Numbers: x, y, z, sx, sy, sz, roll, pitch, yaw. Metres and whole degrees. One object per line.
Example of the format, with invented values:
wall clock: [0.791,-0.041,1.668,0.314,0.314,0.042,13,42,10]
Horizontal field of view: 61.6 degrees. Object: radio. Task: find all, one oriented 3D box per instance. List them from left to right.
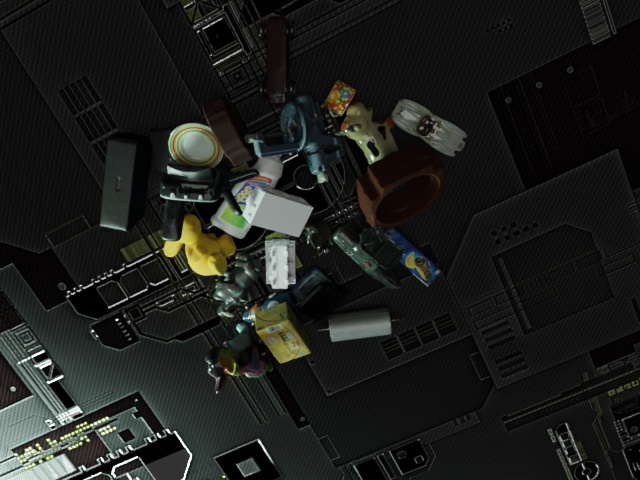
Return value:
radio: [-0.477,-0.148,1.330,0.073,0.131,0.229,13,108,-4]

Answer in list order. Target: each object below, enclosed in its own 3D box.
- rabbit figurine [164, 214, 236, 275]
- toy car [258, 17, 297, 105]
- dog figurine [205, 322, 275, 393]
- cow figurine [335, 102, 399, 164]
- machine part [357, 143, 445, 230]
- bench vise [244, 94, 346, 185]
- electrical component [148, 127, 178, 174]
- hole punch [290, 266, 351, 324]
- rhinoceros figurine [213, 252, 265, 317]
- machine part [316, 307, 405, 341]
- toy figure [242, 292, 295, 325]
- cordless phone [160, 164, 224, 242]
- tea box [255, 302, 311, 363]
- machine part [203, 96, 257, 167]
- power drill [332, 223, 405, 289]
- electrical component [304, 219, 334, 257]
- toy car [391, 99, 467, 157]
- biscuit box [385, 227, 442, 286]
rabbit figurine: [-0.319,-0.001,1.380,0.163,0.122,0.173,1,139,29]
toy car: [-0.100,-0.422,1.272,0.089,0.053,0.202,0,96,7]
dog figurine: [-0.213,0.333,1.438,0.191,0.219,0.108,40,107,-11]
cow figurine: [0.122,-0.244,1.303,0.127,0.086,0.194,-38,109,-22]
machine part: [0.194,-0.126,1.298,0.201,0.201,0.087,-25,62,-4]
bench vise: [-0.064,-0.232,1.286,0.240,0.129,0.223,-14,102,-31]
electrical component: [-0.352,-0.227,1.344,0.134,0.058,0.114,-4,110,2]
hole punch: [-0.007,0.147,1.457,0.142,0.092,0.115,-46,132,10]
rhinoceros figurine: [-0.224,0.123,1.452,0.112,0.073,0.190,32,104,-21]
machine part: [0.111,0.232,1.479,0.243,0.079,0.079,-9,108,2]
toy figure: [-0.146,0.189,1.478,0.154,0.057,0.064,-23,65,8]
cordless phone: [-0.311,-0.085,1.284,0.147,0.088,0.184,5,87,1]
tea box: [-0.100,0.253,1.457,0.098,0.068,0.169,-19,134,6]
machine part: [-0.213,-0.259,1.277,0.056,0.179,0.179,-26,106,6]
power drill: [0.143,0.039,1.358,0.232,0.207,0.086,42,83,-2]
electrical component: [-0.003,-0.006,1.395,0.078,0.045,0.102,-31,131,-13]
toy car: [0.269,-0.277,1.326,0.202,0.056,0.073,28,106,-8]
biscuit box: [0.229,0.032,1.422,0.202,0.063,0.059,40,102,-12]
